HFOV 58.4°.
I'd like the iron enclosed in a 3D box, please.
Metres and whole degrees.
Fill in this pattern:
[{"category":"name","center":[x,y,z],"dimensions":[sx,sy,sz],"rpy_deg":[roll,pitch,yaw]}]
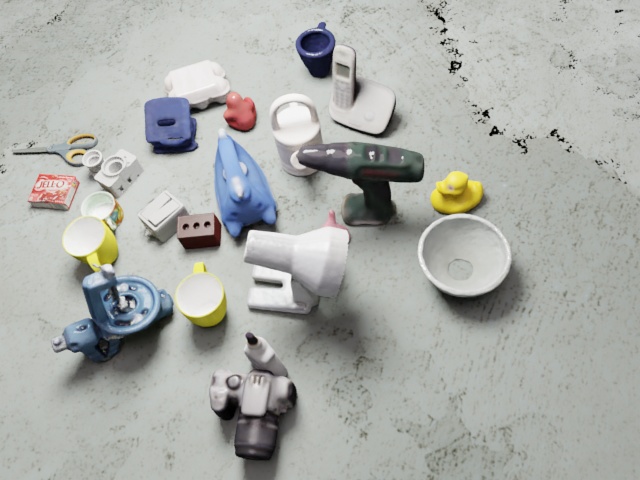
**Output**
[{"category":"iron","center":[-0.175,-0.143,1.169],"dimensions":[0.118,0.141,0.258],"rpy_deg":[-20,62,-4]}]

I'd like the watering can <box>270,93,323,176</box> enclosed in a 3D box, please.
[{"category":"watering can","center":[-0.044,-0.218,1.165],"dimensions":[0.101,0.194,0.172],"rpy_deg":[-28,63,-8]}]

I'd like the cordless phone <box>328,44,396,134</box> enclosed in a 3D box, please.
[{"category":"cordless phone","center":[0.087,-0.321,1.210],"dimensions":[0.147,0.185,0.094],"rpy_deg":[21,66,16]}]

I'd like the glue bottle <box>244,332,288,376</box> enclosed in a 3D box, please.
[{"category":"glue bottle","center":[-0.100,0.189,0.967],"dimensions":[0.078,0.173,0.037],"rpy_deg":[34,71,22]}]

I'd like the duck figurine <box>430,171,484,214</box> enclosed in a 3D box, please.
[{"category":"duck figurine","center":[0.273,-0.103,1.131],"dimensions":[0.104,0.086,0.077],"rpy_deg":[-10,62,1]}]

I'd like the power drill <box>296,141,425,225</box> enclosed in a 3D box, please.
[{"category":"power drill","center":[0.080,-0.110,1.086],"dimensions":[0.229,0.209,0.075],"rpy_deg":[-2,62,5]}]

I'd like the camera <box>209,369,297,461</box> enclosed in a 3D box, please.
[{"category":"camera","center":[-0.119,0.291,0.957],"dimensions":[0.143,0.101,0.137],"rpy_deg":[3,63,8]}]

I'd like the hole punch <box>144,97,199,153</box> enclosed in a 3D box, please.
[{"category":"hole punch","center":[-0.332,-0.256,1.275],"dimensions":[0.108,0.091,0.101],"rpy_deg":[-5,62,4]}]

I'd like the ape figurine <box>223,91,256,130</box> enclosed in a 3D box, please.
[{"category":"ape figurine","center":[-0.182,-0.295,1.279],"dimensions":[0.078,0.092,0.076],"rpy_deg":[-22,62,-5]}]

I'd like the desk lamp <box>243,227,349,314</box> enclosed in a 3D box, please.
[{"category":"desk lamp","center":[-0.045,0.053,1.011],"dimensions":[0.203,0.214,0.118],"rpy_deg":[3,63,8]}]

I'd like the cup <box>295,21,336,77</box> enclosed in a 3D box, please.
[{"category":"cup","center":[-0.003,-0.438,1.333],"dimensions":[0.091,0.095,0.118],"rpy_deg":[9,64,11]}]

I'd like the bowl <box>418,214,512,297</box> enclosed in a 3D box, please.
[{"category":"bowl","center":[0.263,0.039,1.063],"dimensions":[0.167,0.075,0.167],"rpy_deg":[-3,62,5]}]

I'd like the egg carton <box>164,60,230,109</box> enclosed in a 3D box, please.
[{"category":"egg carton","center":[-0.287,-0.356,1.335],"dimensions":[0.150,0.069,0.107],"rpy_deg":[-20,62,-4]}]

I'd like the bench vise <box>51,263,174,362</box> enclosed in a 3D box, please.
[{"category":"bench vise","center":[-0.374,0.133,1.001],"dimensions":[0.121,0.220,0.208],"rpy_deg":[36,71,22]}]

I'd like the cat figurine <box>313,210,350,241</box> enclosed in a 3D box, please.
[{"category":"cat figurine","center":[0.010,0.004,1.085],"dimensions":[0.067,0.118,0.128],"rpy_deg":[12,64,13]}]
